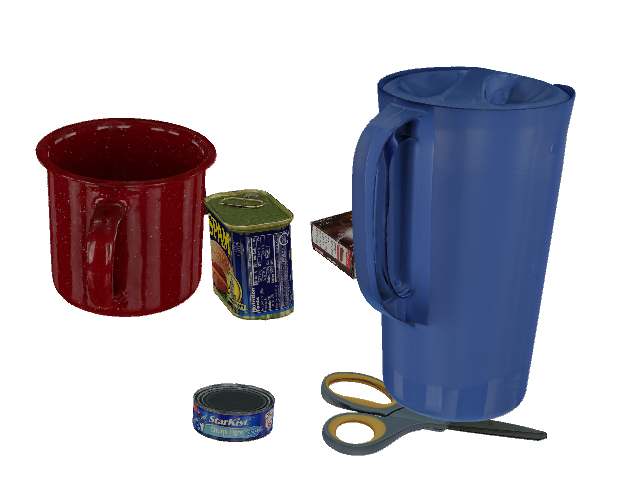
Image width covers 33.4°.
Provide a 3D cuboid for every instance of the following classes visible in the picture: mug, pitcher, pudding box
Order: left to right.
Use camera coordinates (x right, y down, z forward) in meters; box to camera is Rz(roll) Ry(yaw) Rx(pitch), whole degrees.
[{"bbox_3d":[-0.104,-0.007,0.563,0.093,0.081,0.117,4,26,-2],"label":"mug"},{"bbox_3d":[0.059,-0.003,1.181,0.113,0.039,0.090,-18,30,-25],"label":"pudding box"},{"bbox_3d":[0.094,0.004,0.757,0.149,0.243,0.145,2,20,1],"label":"pitcher"}]

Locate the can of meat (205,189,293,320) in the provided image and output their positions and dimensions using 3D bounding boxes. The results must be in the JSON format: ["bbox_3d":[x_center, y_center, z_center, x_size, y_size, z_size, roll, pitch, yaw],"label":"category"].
[{"bbox_3d":[-0.059,0.011,0.888,0.057,0.084,0.102,-9,20,-18],"label":"can of meat"}]

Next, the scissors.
[{"bbox_3d":[0.089,0.167,0.928,0.202,0.016,0.096,18,42,14],"label":"scissors"}]

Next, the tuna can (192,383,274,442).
[{"bbox_3d":[-0.091,0.180,1.118,0.086,0.034,0.086,4,12,-1],"label":"tuna can"}]

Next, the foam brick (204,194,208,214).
[{"bbox_3d":[-0.162,-0.049,1.088,0.078,0.053,0.051,-17,30,-21],"label":"foam brick"}]
